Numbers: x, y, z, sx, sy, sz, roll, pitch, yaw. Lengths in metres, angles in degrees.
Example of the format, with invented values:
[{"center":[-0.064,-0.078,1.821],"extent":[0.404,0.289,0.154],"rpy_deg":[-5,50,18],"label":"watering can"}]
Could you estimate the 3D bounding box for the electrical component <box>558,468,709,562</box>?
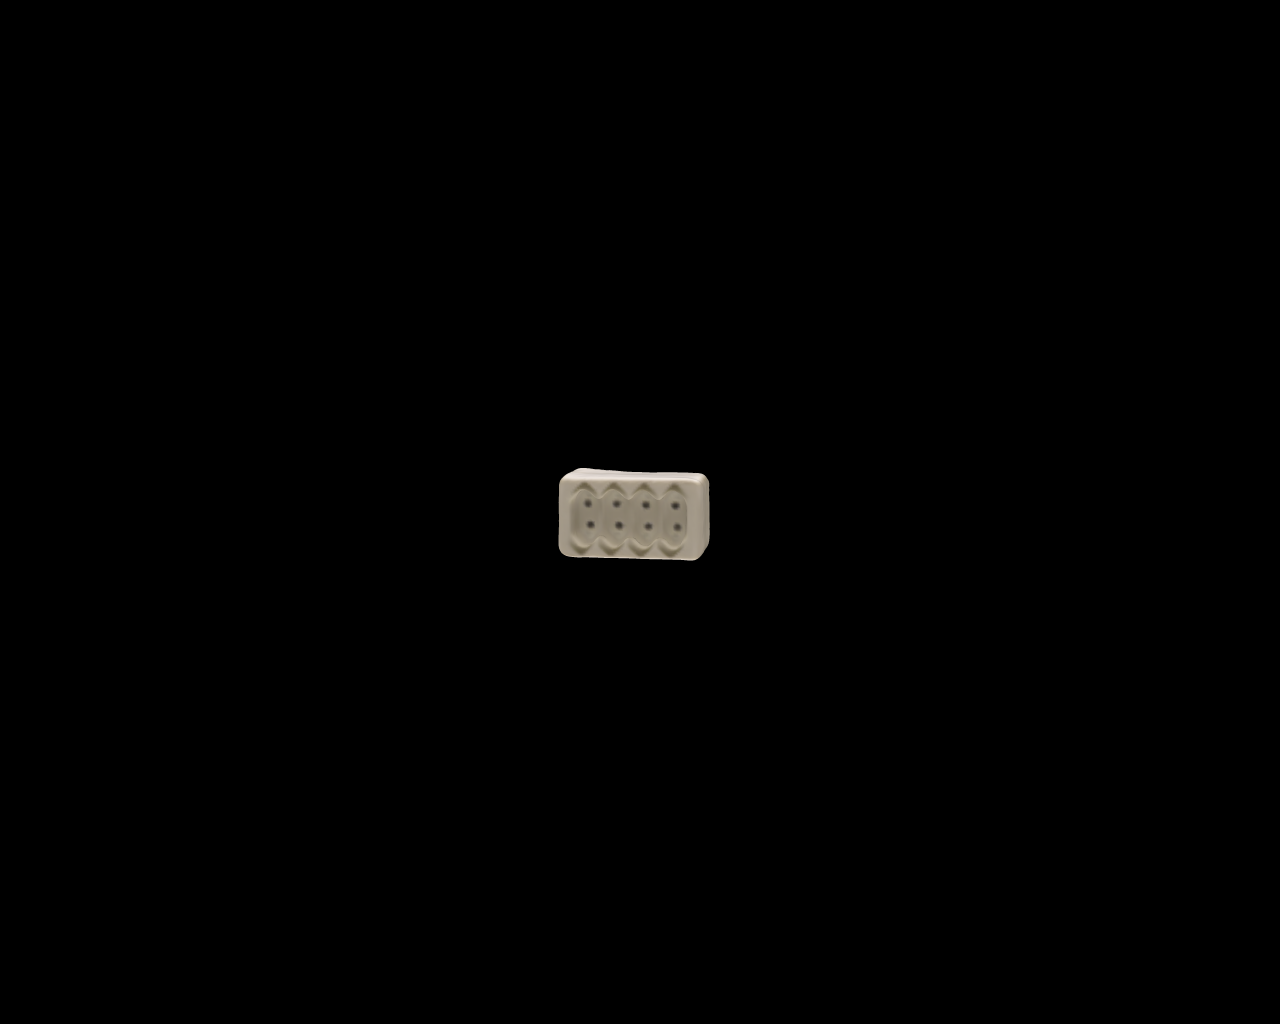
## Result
[{"center":[0.001,-0.003,0.650],"extent":[0.083,0.047,0.076],"rpy_deg":[2,12,12],"label":"electrical component"}]
